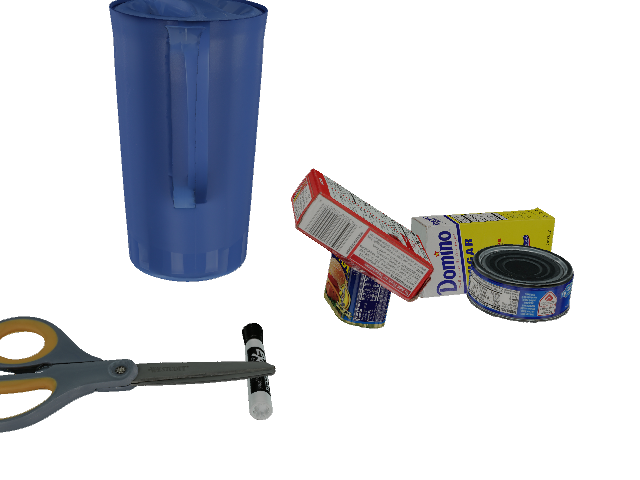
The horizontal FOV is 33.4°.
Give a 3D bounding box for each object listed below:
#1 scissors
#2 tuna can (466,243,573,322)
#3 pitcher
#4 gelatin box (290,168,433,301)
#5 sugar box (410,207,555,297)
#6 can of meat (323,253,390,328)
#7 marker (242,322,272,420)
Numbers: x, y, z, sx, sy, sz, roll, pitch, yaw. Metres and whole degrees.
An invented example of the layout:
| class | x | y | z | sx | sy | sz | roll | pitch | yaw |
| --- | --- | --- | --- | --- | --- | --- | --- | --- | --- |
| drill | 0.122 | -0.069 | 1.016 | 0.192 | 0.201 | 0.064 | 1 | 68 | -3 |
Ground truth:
| class | x | y | z | sx | sy | sz | roll | pitch | yaw |
| --- | --- | --- | --- | --- | --- | --- | --- | --- | --- |
| scissors | -0.137 | 0.073 | 0.684 | 0.201 | 0.016 | 0.096 | -13 | 45 | -8 |
| tuna can | 0.166 | 0.034 | 0.887 | 0.086 | 0.034 | 0.086 | 3 | 23 | -1 |
| pitcher | -0.116 | -0.088 | 0.933 | 0.145 | 0.243 | 0.148 | 19 | 26 | 35 |
| gelatin box | 0.025 | -0.004 | 0.674 | 0.089 | 0.030 | 0.073 | 33 | 11 | -12 |
| sugar box | 0.194 | 0.015 | 1.289 | 0.176 | 0.093 | 0.048 | -6 | 21 | -22 |
| can of meat | 0.043 | 0.037 | 1.151 | 0.057 | 0.084 | 0.102 | 5 | 18 | -16 |
| marker | -0.055 | 0.108 | 0.908 | 0.020 | 0.020 | 0.121 | 0 | 29 | -8 |
